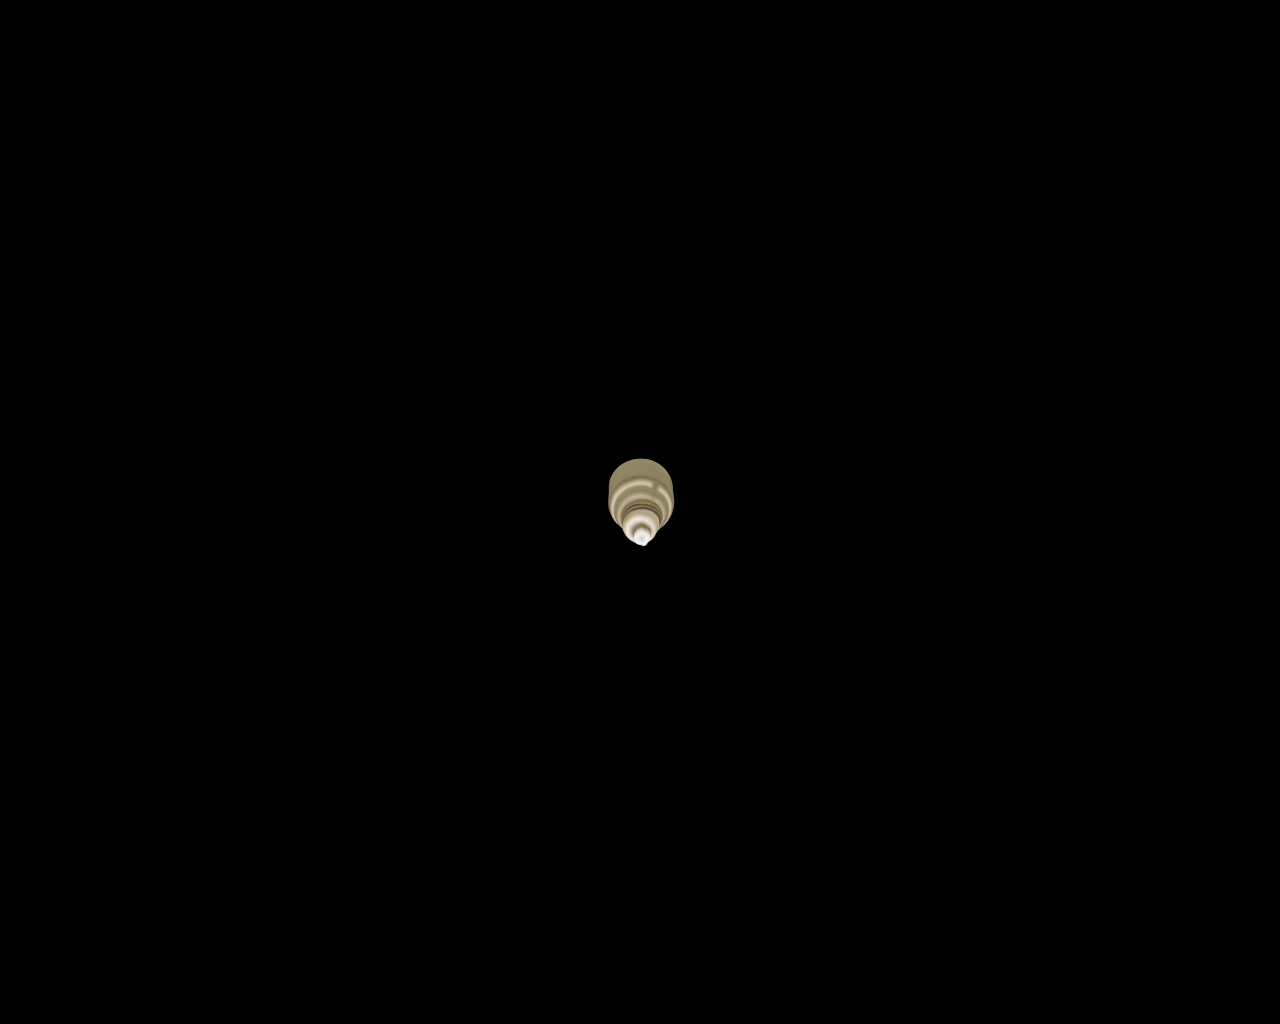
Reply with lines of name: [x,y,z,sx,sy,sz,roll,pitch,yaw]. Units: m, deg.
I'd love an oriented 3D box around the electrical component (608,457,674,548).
electrical component: [0.001,-0.003,0.650,0.040,0.040,0.078,0,27,0]
